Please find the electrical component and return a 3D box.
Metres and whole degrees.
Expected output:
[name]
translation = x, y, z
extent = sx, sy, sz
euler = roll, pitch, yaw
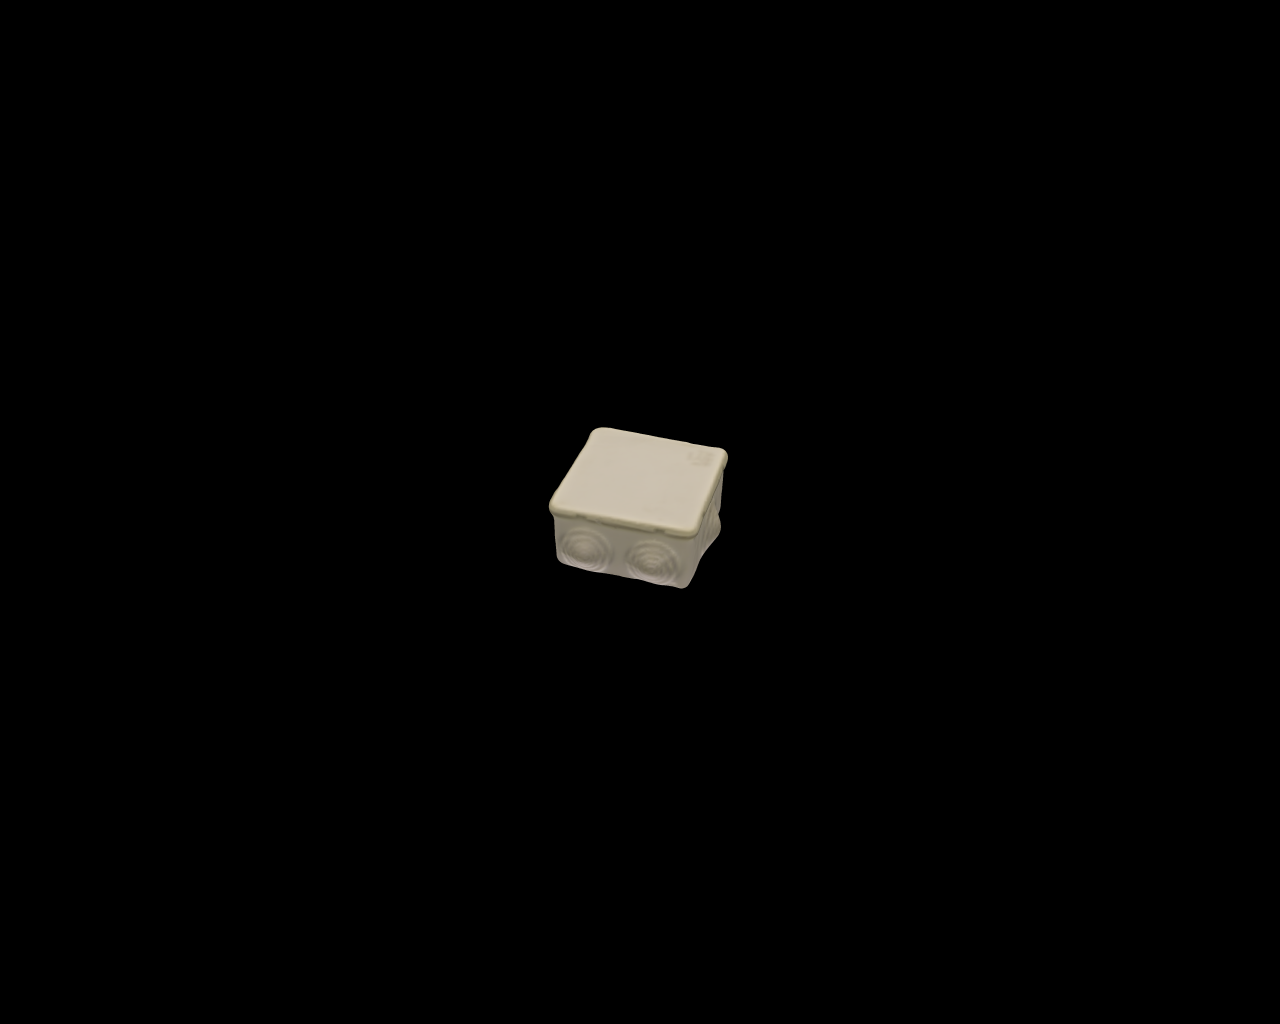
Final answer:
[electrical component]
translation = 0.001, -0.003, 0.650
extent = 0.100, 0.048, 0.100
euler = 11, 40, 13
